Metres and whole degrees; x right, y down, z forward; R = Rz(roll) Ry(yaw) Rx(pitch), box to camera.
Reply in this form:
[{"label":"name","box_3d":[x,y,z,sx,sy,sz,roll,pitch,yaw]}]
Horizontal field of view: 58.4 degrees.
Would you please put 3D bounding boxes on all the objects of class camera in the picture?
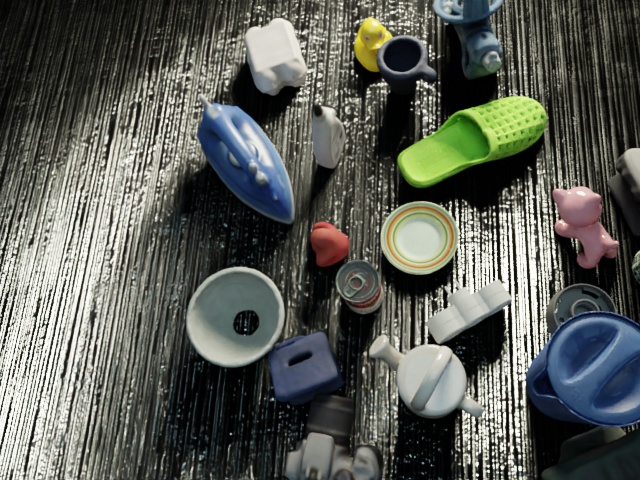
[{"label":"camera","box_3d":[0.024,0.307,0.863,0.143,0.101,0.137,7,73,13]}]

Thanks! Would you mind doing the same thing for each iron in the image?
[{"label":"iron","box_3d":[-0.133,-0.147,1.022,0.118,0.141,0.258,-37,69,-3]}]

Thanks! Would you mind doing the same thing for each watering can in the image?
[{"label":"watering can","box_3d":[0.152,0.201,0.825,0.172,0.194,0.101,8,73,13]}]

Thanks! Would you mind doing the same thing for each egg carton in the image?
[{"label":"egg carton","box_3d":[-0.090,-0.361,1.125,0.107,0.069,0.150,-20,69,3]}]

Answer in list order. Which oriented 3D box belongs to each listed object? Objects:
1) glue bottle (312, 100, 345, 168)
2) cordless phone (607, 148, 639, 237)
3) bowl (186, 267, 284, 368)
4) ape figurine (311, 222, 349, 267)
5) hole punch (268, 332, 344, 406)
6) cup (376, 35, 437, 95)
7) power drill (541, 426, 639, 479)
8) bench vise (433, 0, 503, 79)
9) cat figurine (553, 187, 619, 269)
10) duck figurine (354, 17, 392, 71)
[{"label":"glue bottle","box_3d":[0.009,-0.194,0.995,0.037,0.173,0.078,16,75,15]},{"label":"cordless phone","box_3d":[0.521,-0.092,0.862,0.094,0.185,0.147,-23,69,2]},{"label":"bowl","box_3d":[-0.133,0.134,0.964,0.167,0.075,0.167,-3,71,9]},{"label":"ape figurine","box_3d":[0.009,0.003,0.973,0.076,0.092,0.078,11,74,14]},{"label":"hole punch","box_3d":[-0.028,0.202,0.913,0.108,0.091,0.101,-23,69,2]},{"label":"cup","box_3d":[0.163,-0.304,1.046,0.117,0.095,0.092,34,81,19]},{"label":"power drill","box_3d":[0.395,0.284,0.746,0.229,0.209,0.075,-25,69,2]},{"label":"bench vise","box_3d":[0.279,-0.403,0.992,0.121,0.220,0.207,-33,69,-1]},{"label":"cat figurine","box_3d":[0.418,-0.030,0.896,0.067,0.118,0.127,-31,69,-1]},{"label":"duck figurine","box_3d":[0.101,-0.387,1.090,0.077,0.086,0.104,-11,70,7]}]
